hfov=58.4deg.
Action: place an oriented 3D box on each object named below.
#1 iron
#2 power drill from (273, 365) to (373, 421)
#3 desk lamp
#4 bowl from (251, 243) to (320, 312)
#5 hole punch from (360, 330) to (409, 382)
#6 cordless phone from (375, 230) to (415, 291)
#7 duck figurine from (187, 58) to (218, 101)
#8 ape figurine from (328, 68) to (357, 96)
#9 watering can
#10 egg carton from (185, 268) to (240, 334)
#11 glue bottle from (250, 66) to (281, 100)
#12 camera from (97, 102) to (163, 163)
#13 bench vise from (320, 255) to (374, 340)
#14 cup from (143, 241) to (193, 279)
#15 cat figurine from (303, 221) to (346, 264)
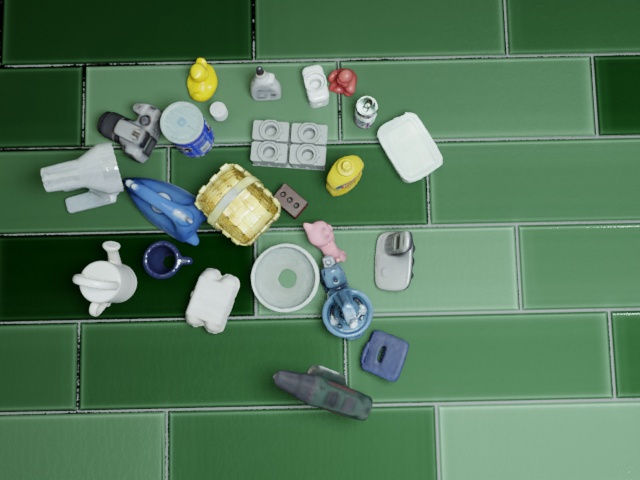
[{"bbox_3d":[-0.393,-0.093,1.396,0.258,0.141,0.119,30,85,3],"label":"iron"},{"bbox_3d":[0.006,0.345,1.321,0.229,0.208,0.076,20,85,2],"label":"power drill"},{"bbox_3d":[-0.551,-0.144,1.364,0.203,0.213,0.118,-16,85,-1],"label":"desk lamp"},{"bbox_3d":[-0.084,0.095,1.412,0.167,0.074,0.167,0,85,0],"label":"bowl"},{"bbox_3d":[0.154,0.281,1.386,0.101,0.091,0.109,20,85,2],"label":"hole punch"},{"bbox_3d":[0.184,0.047,1.361,0.094,0.185,0.148,1,84,0],"label":"cordless phone"},{"bbox_3d":[-0.305,-0.411,1.454,0.077,0.086,0.105,10,85,1],"label":"duck figurine"},{"bbox_3d":[0.062,-0.406,1.451,0.076,0.092,0.078,-34,85,-3],"label":"ape figurine"},{"bbox_3d":[-0.512,0.092,1.352,0.101,0.194,0.173,-7,84,0],"label":"watering can"},{"bbox_3d":[-0.265,0.149,1.409,0.107,0.069,0.150,19,85,2],"label":"egg carton"},{"bbox_3d":[-0.139,-0.389,1.408,0.078,0.173,0.037,-2,84,0],"label":"glue bottle"},{"bbox_3d":[-0.478,-0.286,1.434,0.137,0.101,0.143,25,85,2],"label":"camera"},{"bbox_3d":[0.043,0.143,1.334,0.121,0.219,0.207,-38,85,-3],"label":"bench vise"},{"bbox_3d":[-0.363,0.051,1.405,0.117,0.095,0.092,1,84,0],"label":"cup"},{"bbox_3d":[0.013,0.005,1.399,0.067,0.118,0.128,-32,85,-3],"label":"cat figurine"}]
